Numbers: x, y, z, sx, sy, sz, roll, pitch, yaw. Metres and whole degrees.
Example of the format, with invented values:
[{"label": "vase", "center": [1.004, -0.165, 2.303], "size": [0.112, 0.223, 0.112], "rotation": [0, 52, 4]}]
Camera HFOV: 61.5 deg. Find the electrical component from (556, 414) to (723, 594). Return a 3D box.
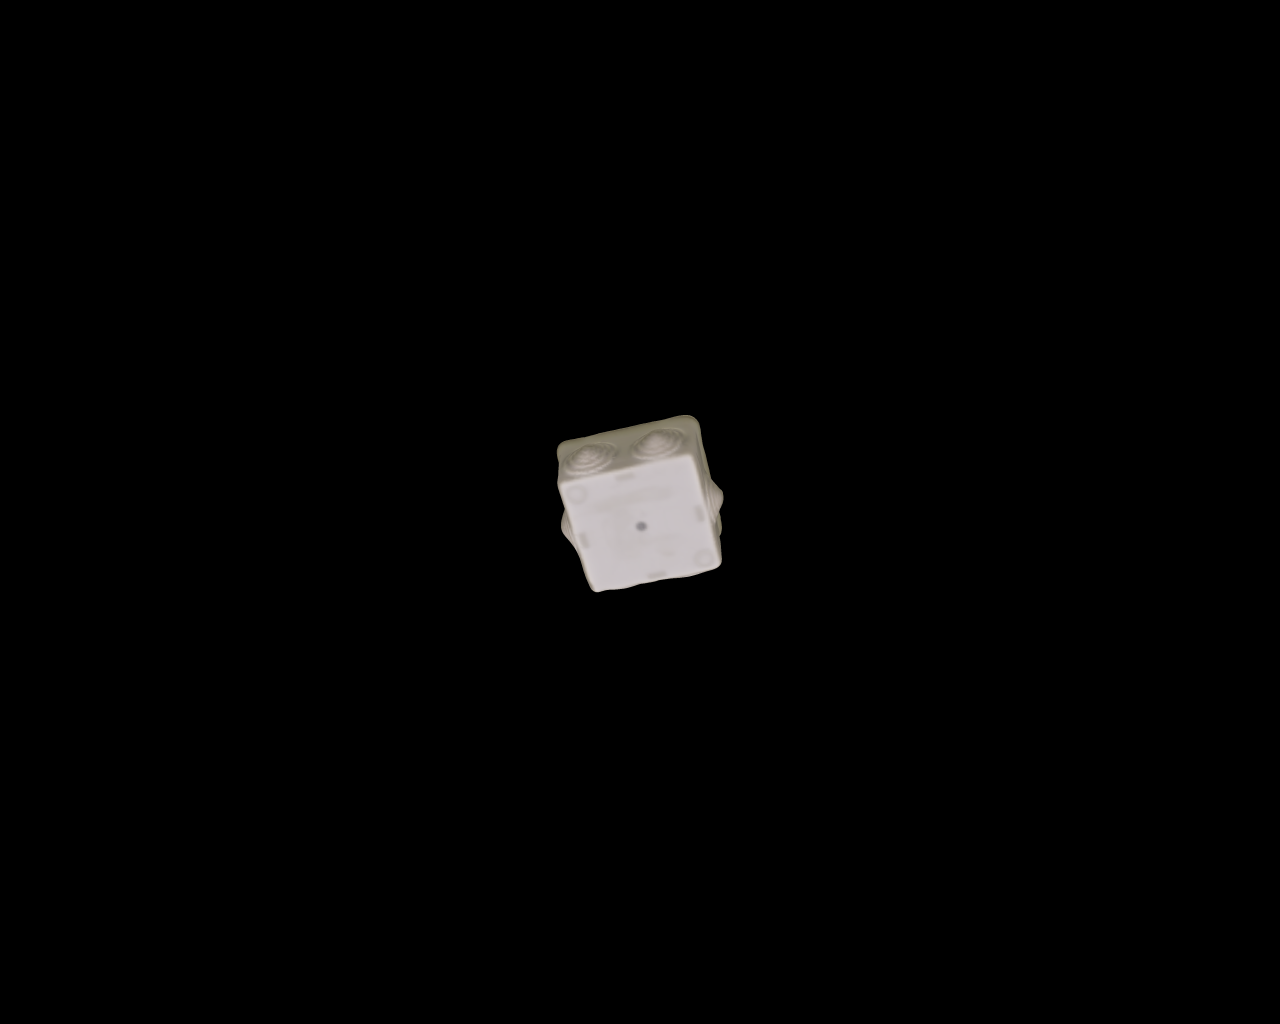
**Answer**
[{"label": "electrical component", "center": [0.001, -0.003, 0.650], "size": [0.100, 0.099, 0.048], "rotation": [-11, 30, 7]}]
